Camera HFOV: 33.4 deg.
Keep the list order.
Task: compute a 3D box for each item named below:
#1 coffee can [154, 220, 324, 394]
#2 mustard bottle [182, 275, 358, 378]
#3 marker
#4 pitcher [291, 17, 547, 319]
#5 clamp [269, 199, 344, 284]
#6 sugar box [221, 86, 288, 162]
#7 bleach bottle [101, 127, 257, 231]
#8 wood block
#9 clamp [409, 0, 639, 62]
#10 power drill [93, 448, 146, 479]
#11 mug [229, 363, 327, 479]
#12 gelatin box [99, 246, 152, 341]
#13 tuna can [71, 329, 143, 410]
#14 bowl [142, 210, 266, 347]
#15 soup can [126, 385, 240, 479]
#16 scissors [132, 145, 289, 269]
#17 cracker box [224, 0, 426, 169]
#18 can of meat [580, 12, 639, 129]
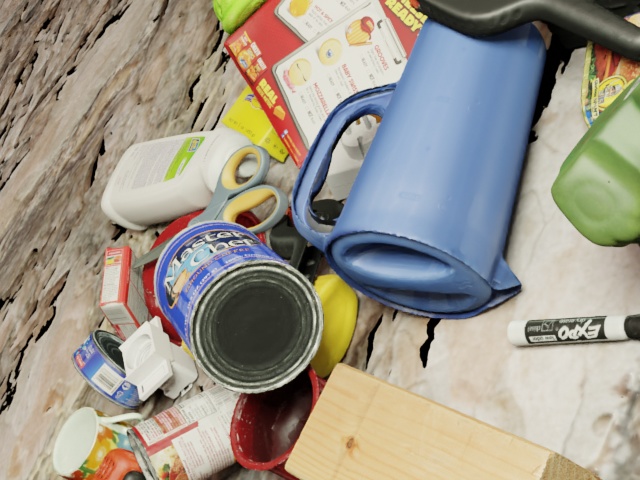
[{"bbox_3d":[-0.067,0.048,0.838,0.103,0.102,0.140,-55,23,0],"label":"coffee can"},{"bbox_3d":[-0.058,0.086,0.958,0.192,0.058,0.096,-11,45,43],"label":"mustard bottle"},{"bbox_3d":[0.185,0.062,0.741,0.121,0.020,0.020,-9,56,44],"label":"marker"},{"bbox_3d":[0.092,-0.072,0.851,0.145,0.149,0.242,-10,52,48],"label":"pitcher"},{"bbox_3d":[-0.006,0.001,0.952,0.120,0.039,0.172,-29,17,-23],"label":"clamp"},{"bbox_3d":[-0.023,-0.174,1.133,0.176,0.048,0.093,-56,39,1],"label":"sugar box"},{"bbox_3d":[-0.143,-0.066,1.142,0.251,0.068,0.102,-2,61,55],"label":"bleach bottle"},{"bbox_3d":[0.083,0.163,0.718,0.206,0.090,0.091,16,76,52],"label":"wood block"},{"bbox_3d":[0.164,-0.190,0.808,0.210,0.036,0.164,-6,55,21],"label":"clamp"},{"bbox_3d":[-0.176,0.287,0.935,0.188,0.057,0.184,9,69,51],"label":"power drill"},{"bbox_3d":[-0.016,0.145,0.847,0.093,0.081,0.117,-56,36,-1],"label":"mug"},{"bbox_3d":[-0.200,0.061,1.112,0.030,0.089,0.073,-8,52,8],"label":"gelatin box"},{"bbox_3d":[-0.204,0.129,1.066,0.034,0.086,0.086,-49,37,6],"label":"tuna can"},{"bbox_3d":[-0.131,0.027,1.090,0.162,0.055,0.162,-29,44,32],"label":"bowl"},{"bbox_3d":[-0.103,0.168,0.902,0.102,0.068,0.069,-26,32,-19],"label":"soup can"},{"bbox_3d":[-0.113,-0.033,1.040,0.202,0.016,0.096,-12,73,35],"label":"scissors"},{"bbox_3d":[0.033,-0.188,1.015,0.214,0.072,0.164,-39,66,20],"label":"cracker box"},{"bbox_3d":[0.245,-0.125,0.791,0.084,0.057,0.102,-15,51,44],"label":"can of meat"}]
